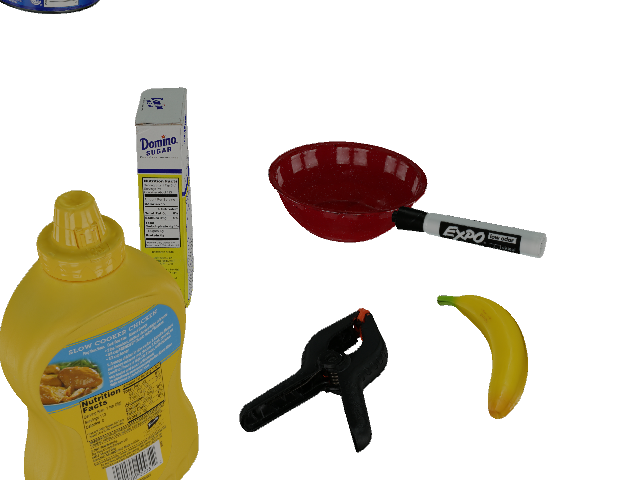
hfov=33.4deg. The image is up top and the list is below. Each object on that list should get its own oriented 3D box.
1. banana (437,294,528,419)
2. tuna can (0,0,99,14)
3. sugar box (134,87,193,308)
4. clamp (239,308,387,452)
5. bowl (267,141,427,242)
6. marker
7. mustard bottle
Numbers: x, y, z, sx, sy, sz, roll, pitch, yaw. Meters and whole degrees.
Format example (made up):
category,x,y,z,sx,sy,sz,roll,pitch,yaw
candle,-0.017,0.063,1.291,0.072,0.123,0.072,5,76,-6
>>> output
category,x,y,z,sx,sy,sz,roll,pitch,yaw
banana,0.186,0.115,1.143,0.069,0.037,0.198,-24,34,3
tuna can,-0.203,-0.201,0.793,0.086,0.034,0.086,6,36,-5
sugar box,-0.136,-0.036,0.934,0.048,0.176,0.093,-3,26,-4
clamp,0.019,0.124,0.951,0.120,0.039,0.171,17,43,27
bowl,0.026,-0.044,1.093,0.162,0.055,0.162,3,30,-2
marker,0.111,-0.008,0.815,0.121,0.020,0.020,12,5,25
mustard bottle,-0.114,0.059,0.547,0.096,0.192,0.058,-24,43,-30
